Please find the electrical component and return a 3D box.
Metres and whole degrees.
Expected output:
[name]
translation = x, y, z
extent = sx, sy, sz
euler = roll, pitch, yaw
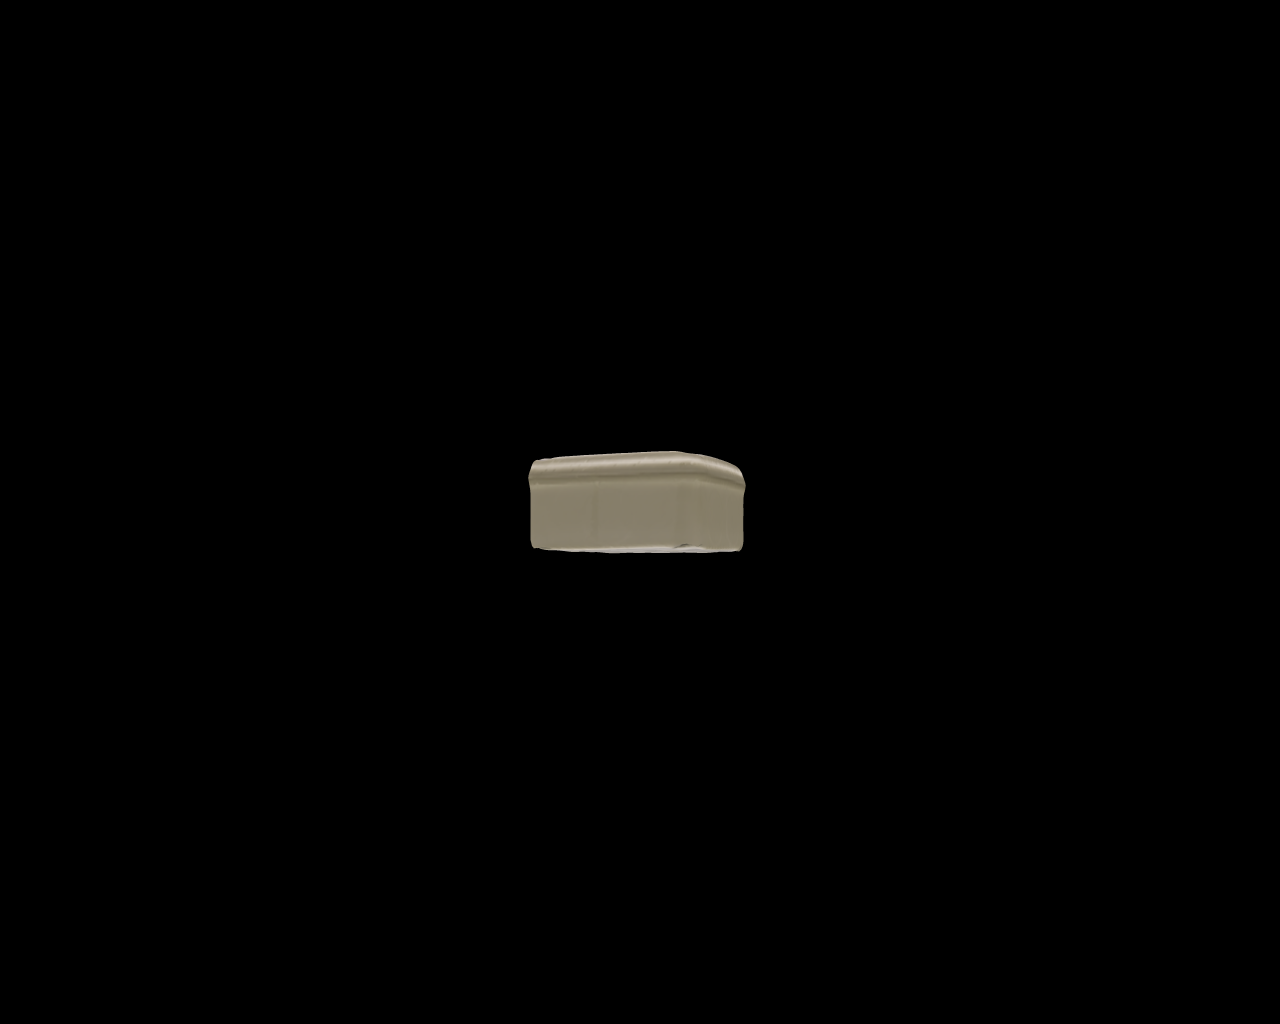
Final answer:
[electrical component]
translation = 0.001, -0.003, 0.650
extent = 0.109, 0.056, 0.109
euler = -1, -3, 20
